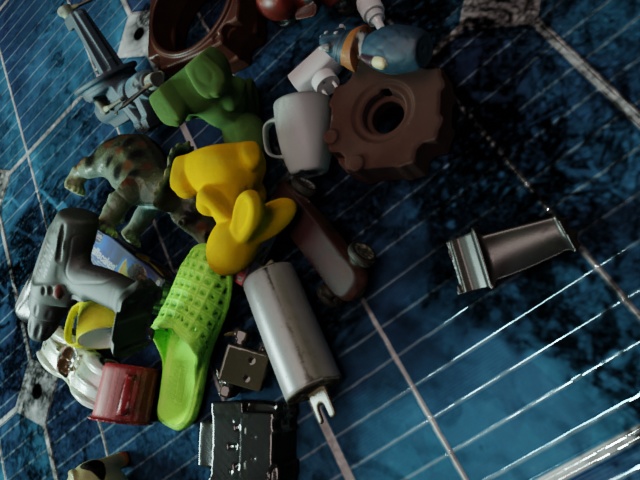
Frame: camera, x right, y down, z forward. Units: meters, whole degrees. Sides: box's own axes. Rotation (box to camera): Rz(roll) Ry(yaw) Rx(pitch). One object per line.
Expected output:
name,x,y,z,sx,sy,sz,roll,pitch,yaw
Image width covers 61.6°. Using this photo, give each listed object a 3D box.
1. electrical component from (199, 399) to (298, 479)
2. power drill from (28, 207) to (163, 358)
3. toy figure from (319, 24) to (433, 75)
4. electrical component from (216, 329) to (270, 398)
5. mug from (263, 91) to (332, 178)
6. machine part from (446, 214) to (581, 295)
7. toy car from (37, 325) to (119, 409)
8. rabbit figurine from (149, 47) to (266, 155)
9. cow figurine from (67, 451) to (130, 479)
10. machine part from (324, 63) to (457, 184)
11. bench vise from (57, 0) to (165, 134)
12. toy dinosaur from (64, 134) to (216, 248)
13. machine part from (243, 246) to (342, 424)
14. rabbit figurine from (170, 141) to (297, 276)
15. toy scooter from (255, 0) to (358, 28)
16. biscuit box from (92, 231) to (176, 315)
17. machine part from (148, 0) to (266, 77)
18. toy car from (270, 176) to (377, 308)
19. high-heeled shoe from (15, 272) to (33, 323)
electrical component,-0.096,0.267,0.700,0.134,0.058,0.115,-10,70,28
power drill,-0.328,0.084,0.765,0.208,0.086,0.231,27,108,28
toy figure,0.064,-0.239,0.674,0.155,0.064,0.057,18,122,37
electrical component,-0.106,0.168,0.742,0.078,0.045,0.102,9,84,4
mug,-0.031,-0.141,0.754,0.110,0.080,0.107,-10,80,19
machine part,0.212,0.010,0.597,0.139,0.039,0.084,-18,64,27
toy car,-0.401,0.209,0.894,0.202,0.056,0.073,25,90,33
rabbit figurine,-0.146,-0.189,0.806,0.121,0.170,0.159,-32,22,18
cow figurine,-0.295,0.391,0.743,0.195,0.127,0.085,43,103,34
machine part,0.090,-0.160,0.702,0.179,0.056,0.179,-8,72,28
bench vise,-0.359,-0.292,0.918,0.129,0.240,0.224,-38,21,-25
toy dinosaur,-0.308,-0.111,0.895,0.405,0.131,0.192,37,86,36
machine part,-0.039,0.117,0.693,0.079,0.079,0.243,-35,63,18
rabbit figurine,-0.109,-0.038,0.724,0.163,0.122,0.173,-3,83,38
toy scooter,-0.039,-0.376,0.788,0.184,0.135,0.075,10,84,33
biscuit box,-0.302,0.049,0.875,0.203,0.062,0.059,30,92,32
machine part,-0.194,-0.375,0.909,0.202,0.087,0.201,-11,72,29
toy car,-0.001,-0.002,0.716,0.202,0.053,0.089,51,124,32
high-heeled shoe,-0.473,0.047,0.970,0.145,0.086,0.248,31,93,48
